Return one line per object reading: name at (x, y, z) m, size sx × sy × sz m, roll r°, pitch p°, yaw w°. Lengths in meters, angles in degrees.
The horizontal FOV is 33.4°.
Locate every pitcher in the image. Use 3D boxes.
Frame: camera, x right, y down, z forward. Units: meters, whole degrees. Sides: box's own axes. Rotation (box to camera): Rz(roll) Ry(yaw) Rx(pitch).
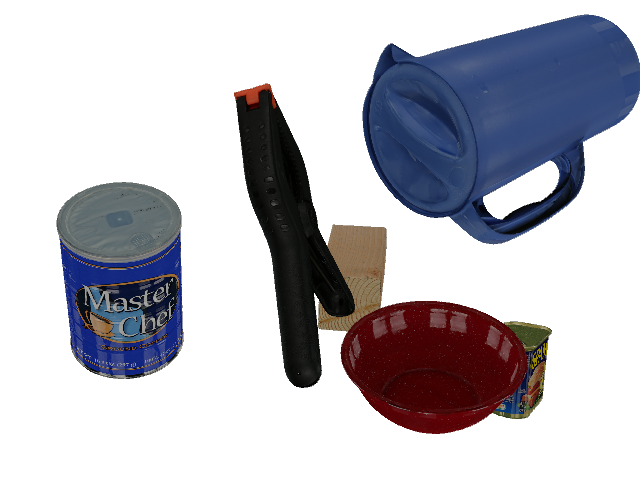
pitcher at (0.170, -0.109, 0.925) m, size 0.242 × 0.149 × 0.145 m, roll -23°, pitch 36°, yaw -33°

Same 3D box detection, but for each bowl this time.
bowl at (0.098, 0.119, 0.939) m, size 0.162 × 0.055 × 0.162 m, roll 0°, pitch 32°, yaw 0°

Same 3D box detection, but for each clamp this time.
clamp at (-0.019, -0.011, 0.792) m, size 0.036 × 0.210 × 0.164 m, roll -13°, pitch 5°, yaw 13°

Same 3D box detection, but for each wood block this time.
wood block at (0.052, 0.055, 1.647) m, size 0.091 × 0.090 × 0.206 m, roll 4°, pitch 23°, yaw 4°

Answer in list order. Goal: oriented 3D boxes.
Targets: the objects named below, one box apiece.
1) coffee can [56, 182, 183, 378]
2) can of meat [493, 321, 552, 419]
coffee can at (-0.171, 0.035, 0.928) m, size 0.103 × 0.140 × 0.103 m, roll 3°, pitch 39°, yaw -2°
can of meat at (0.219, 0.144, 1.193) m, size 0.058 × 0.084 × 0.102 m, roll 8°, pitch 12°, yaw 24°
